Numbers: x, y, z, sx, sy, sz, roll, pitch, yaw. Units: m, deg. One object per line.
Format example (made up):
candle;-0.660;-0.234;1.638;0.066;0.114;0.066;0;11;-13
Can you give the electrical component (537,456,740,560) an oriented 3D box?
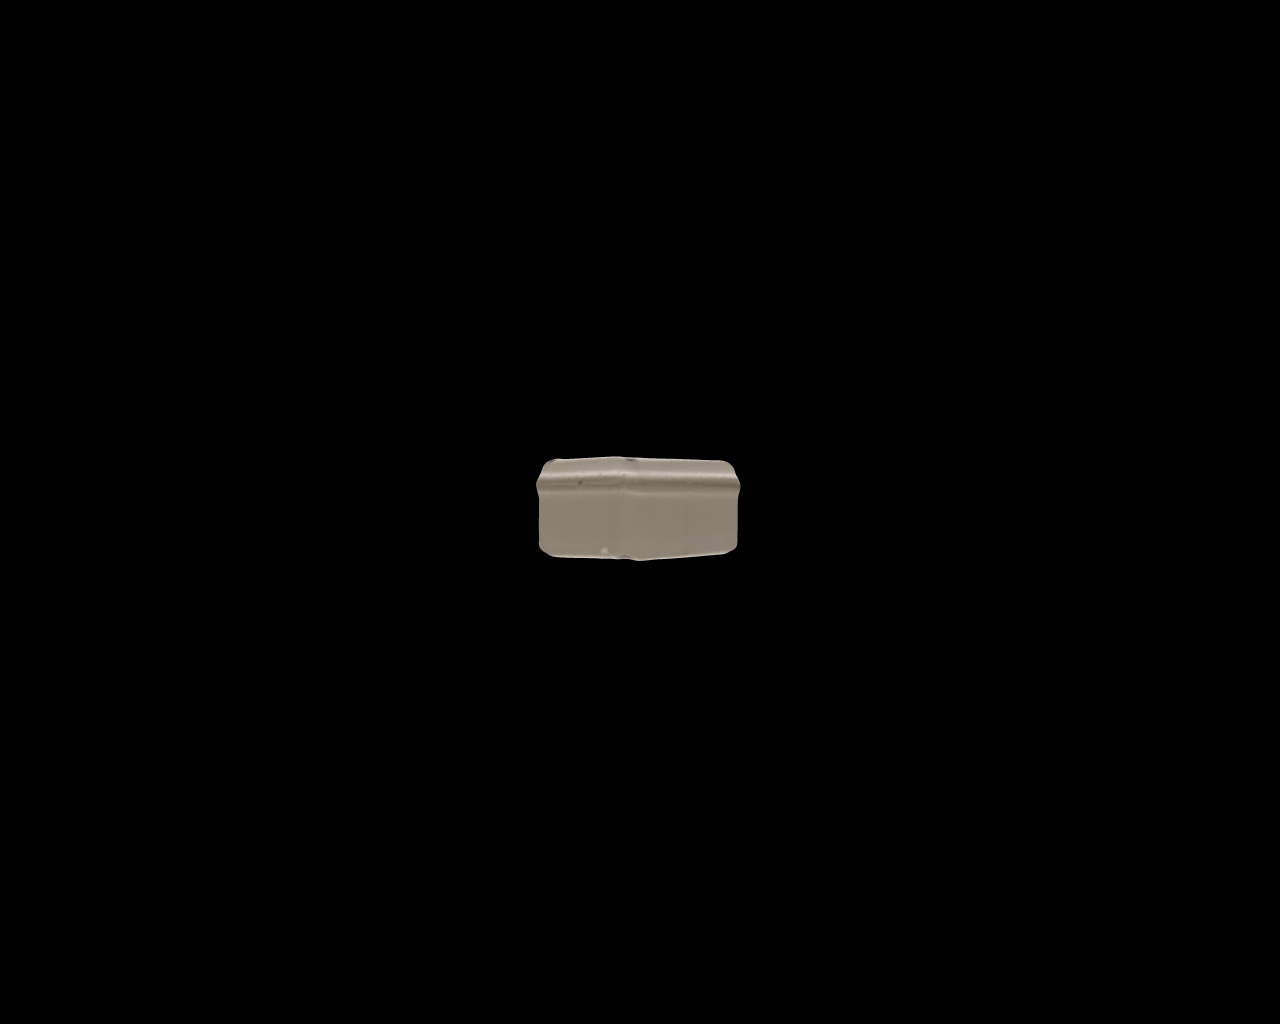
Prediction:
electrical component;0.001;-0.003;0.650;0.078;0.057;0.113;0;0;39
